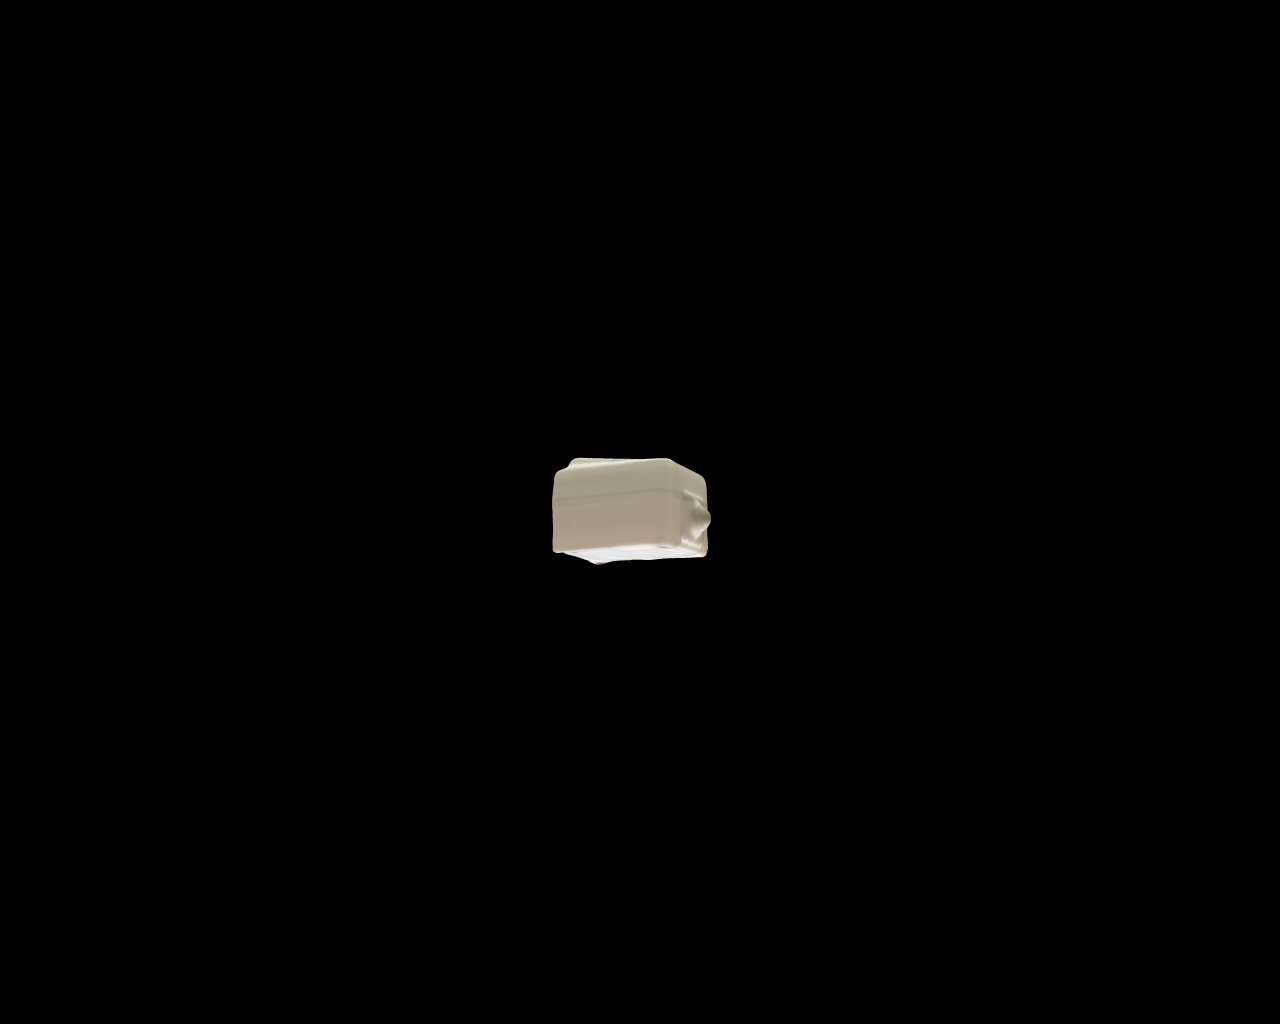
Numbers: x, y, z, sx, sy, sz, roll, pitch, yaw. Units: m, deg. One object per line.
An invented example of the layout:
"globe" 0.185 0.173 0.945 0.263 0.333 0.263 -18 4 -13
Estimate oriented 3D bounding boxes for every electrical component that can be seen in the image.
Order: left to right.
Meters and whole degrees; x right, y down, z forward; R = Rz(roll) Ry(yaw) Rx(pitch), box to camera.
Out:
"electrical component" 0.001 -0.003 0.650 0.096 0.061 0.061 -5 -11 24
